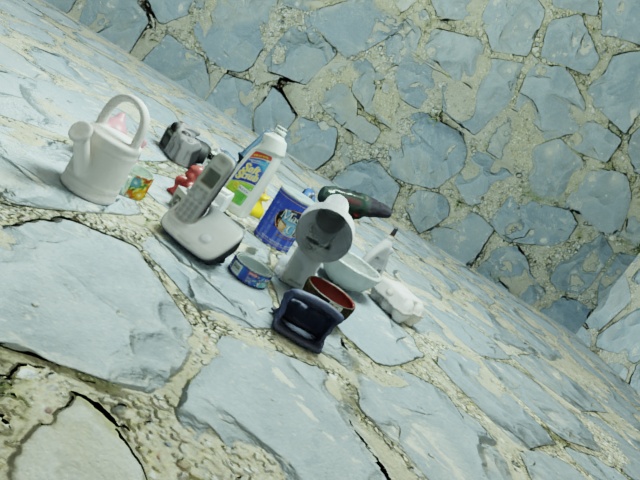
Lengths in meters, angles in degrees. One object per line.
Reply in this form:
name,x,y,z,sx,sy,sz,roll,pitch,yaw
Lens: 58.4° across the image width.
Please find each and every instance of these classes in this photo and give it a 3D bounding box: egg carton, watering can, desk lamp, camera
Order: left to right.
watering can,-0.370,-0.166,1.010,0.101,0.194,0.173,31,12,-8
camera,-0.372,-0.272,1.653,0.137,0.100,0.142,22,16,-43
desk lamp,-0.009,0.003,1.223,0.118,0.213,0.203,32,12,-5
egg carton,0.201,0.159,1.497,0.108,0.069,0.150,21,17,-44

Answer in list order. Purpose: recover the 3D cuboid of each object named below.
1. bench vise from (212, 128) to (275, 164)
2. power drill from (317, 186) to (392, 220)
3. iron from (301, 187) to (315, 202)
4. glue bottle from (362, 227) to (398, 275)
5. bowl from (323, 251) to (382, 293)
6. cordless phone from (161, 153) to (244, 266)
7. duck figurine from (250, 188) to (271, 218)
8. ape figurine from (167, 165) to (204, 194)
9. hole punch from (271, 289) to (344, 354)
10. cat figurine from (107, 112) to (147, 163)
bench vise,-0.202,-0.230,1.641,0.121,0.219,0.208,38,13,24
power drill,0.072,-0.053,1.672,0.230,0.208,0.075,27,13,-26
iron,-0.058,-0.098,1.680,0.119,0.141,0.258,31,12,-10
glue bottle,0.178,0.037,1.674,0.078,0.173,0.037,26,13,-28
bowl,0.068,0.082,1.446,0.167,0.074,0.167,31,12,-7
cordless phone,-0.193,-0.058,1.060,0.147,0.185,0.094,37,12,17
duck figurine,-0.185,-0.121,1.574,0.105,0.086,0.077,30,12,-12
ape figurine,-0.296,-0.132,1.315,0.076,0.092,0.077,28,13,-23
hole punch,-0.022,0.126,0.996,0.109,0.091,0.101,31,12,-9
cat figurine,-0.430,-0.211,1.221,0.128,0.117,0.067,20,17,-47
